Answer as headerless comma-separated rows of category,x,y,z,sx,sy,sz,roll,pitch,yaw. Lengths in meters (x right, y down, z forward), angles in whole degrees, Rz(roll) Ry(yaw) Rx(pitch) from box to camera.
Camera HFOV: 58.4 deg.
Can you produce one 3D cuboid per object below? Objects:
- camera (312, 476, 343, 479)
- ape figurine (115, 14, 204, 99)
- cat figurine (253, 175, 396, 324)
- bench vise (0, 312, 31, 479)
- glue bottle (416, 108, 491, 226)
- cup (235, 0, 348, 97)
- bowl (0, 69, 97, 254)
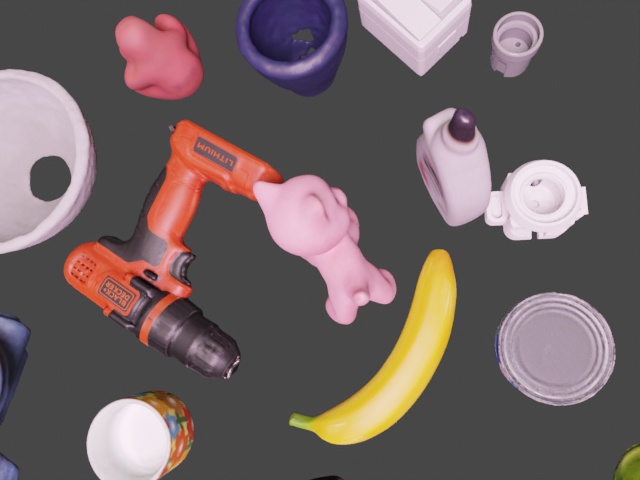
camera,0.049,0.246,0.415,0.136,0.101,0.143,-14,79,7
ape figurine,-0.151,-0.171,0.518,0.078,0.092,0.076,-43,77,0
cat figurine,0.004,0.002,0.453,0.067,0.118,0.127,-33,77,3
bench vise,-0.304,0.156,0.425,0.121,0.220,0.207,-12,79,7
glue bottle,0.098,-0.061,0.419,0.037,0.173,0.078,-28,77,4
cup,-0.010,-0.176,0.495,0.091,0.095,0.118,34,88,13
bowl,-0.273,-0.065,0.530,0.167,0.075,0.167,-1,81,9
